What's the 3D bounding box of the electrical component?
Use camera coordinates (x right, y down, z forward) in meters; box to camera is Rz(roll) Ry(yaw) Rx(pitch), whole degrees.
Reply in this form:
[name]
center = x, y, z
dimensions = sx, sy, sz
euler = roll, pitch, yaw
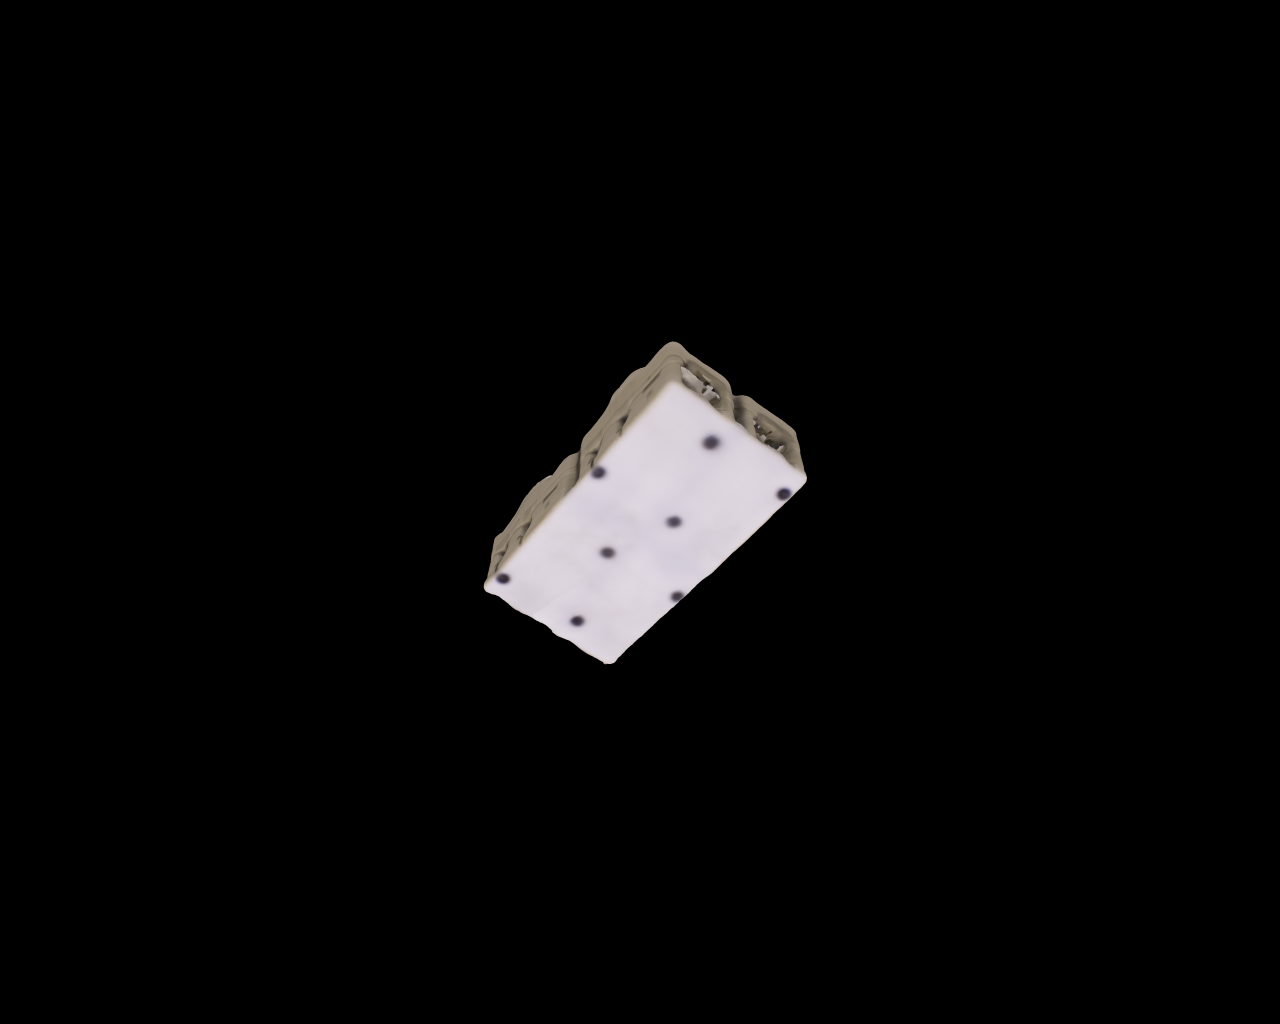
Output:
[electrical component]
center = 0.001, -0.003, 0.650
dimensions = 0.105, 0.186, 0.060
euler = 33, 28, -20
